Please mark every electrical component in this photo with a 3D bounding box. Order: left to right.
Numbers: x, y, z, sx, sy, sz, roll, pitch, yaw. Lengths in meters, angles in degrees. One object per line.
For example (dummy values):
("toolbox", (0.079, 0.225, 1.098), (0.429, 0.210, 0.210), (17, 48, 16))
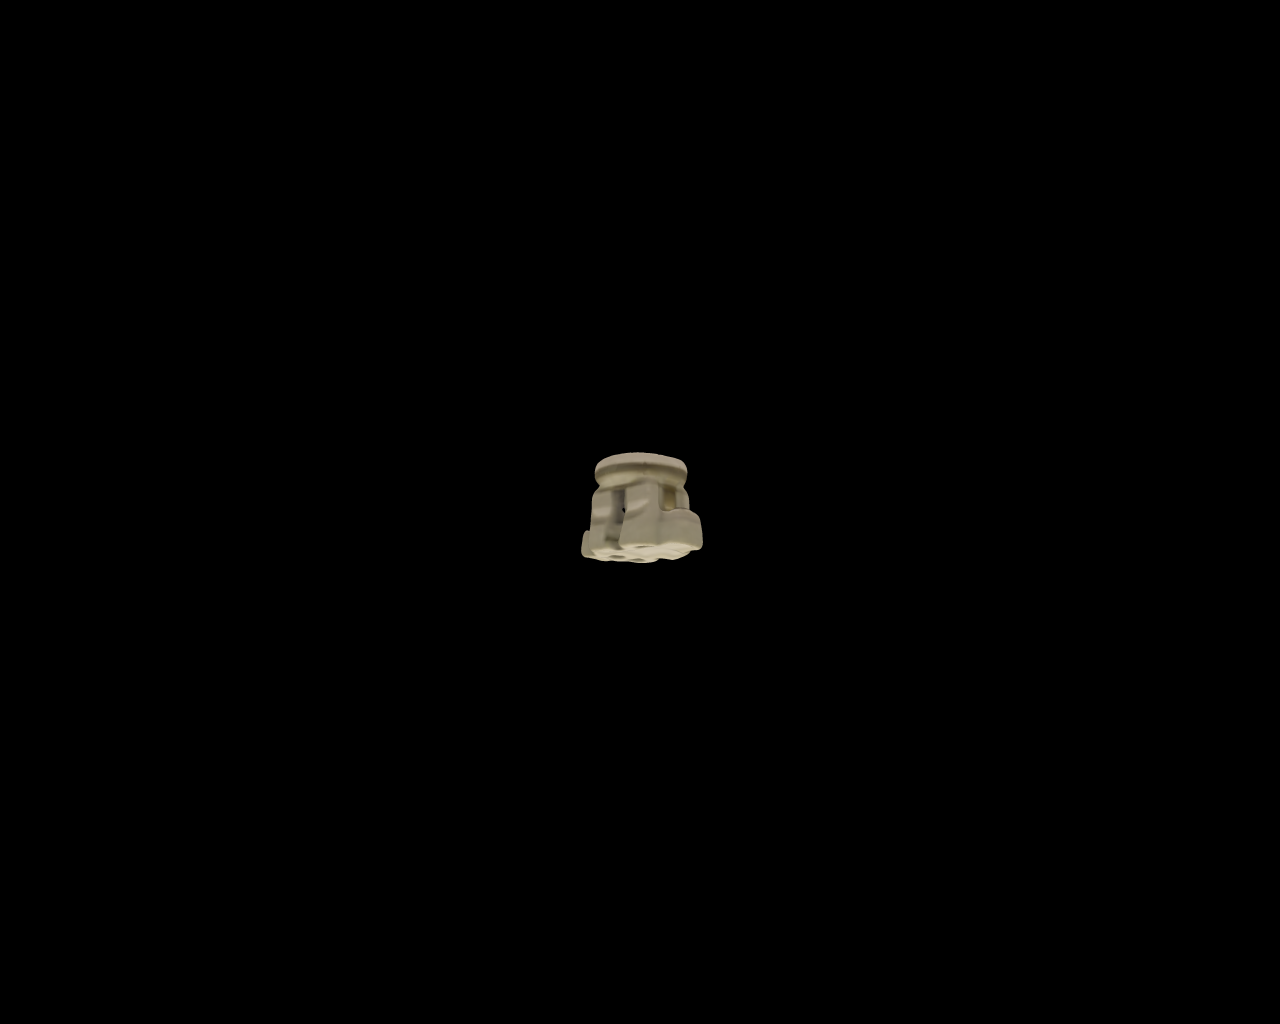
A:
("electrical component", (0.001, -0.003, 0.650), (0.078, 0.057, 0.058), (-11, -17, 37))
